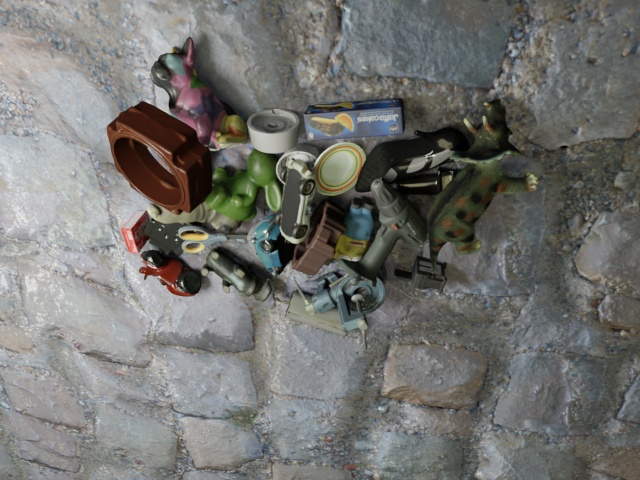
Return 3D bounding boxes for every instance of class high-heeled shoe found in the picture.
[{"bbox_3d":[0.194,-0.161,1.147,0.145,0.086,0.249,11,149,-33],"label":"high-heeled shoe"}]

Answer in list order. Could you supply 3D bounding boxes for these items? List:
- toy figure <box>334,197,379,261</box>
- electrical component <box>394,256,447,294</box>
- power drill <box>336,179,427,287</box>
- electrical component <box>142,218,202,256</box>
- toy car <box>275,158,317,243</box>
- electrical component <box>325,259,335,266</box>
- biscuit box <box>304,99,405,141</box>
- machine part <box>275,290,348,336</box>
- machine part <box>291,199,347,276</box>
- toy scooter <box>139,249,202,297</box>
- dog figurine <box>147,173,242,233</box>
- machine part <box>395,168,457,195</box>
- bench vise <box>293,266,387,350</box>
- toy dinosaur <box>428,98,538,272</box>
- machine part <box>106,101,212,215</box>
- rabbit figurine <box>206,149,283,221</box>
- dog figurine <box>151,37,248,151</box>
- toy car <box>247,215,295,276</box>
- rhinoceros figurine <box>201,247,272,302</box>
[{"bbox_3d":[0.085,-0.013,1.248,0.082,0.089,0.180,18,118,15],"label":"toy figure"},{"bbox_3d":[0.240,0.078,1.284,0.119,0.075,0.047,15,126,4],"label":"electrical component"},{"bbox_3d":[0.127,-0.009,1.171,0.231,0.086,0.207,29,95,-46],"label":"power drill"},{"bbox_3d":[-0.372,-0.026,1.345,0.115,0.058,0.134,34,123,-10],"label":"electrical component"},{"bbox_3d":[-0.051,-0.082,1.162,0.074,0.056,0.201,36,133,31],"label":"toy car"},{"bbox_3d":[0.008,0.036,1.332,0.063,0.021,0.094,27,125,-8],"label":"electrical component"},{"bbox_3d":[0.071,-0.246,1.100,0.203,0.059,0.062,-2,123,12],"label":"biscuit box"},{"bbox_3d":[-0.002,0.192,1.409,0.243,0.079,0.079,17,126,-1],"label":"machine part"},{"bbox_3d":[-0.003,-0.004,1.219,0.056,0.179,0.179,27,125,-14],"label":"machine part"},{"bbox_3d":[-0.410,0.093,1.422,0.135,0.075,0.183,-18,131,44],"label":"toy scooter"},{"bbox_3d":[-0.282,-0.063,1.237,0.190,0.172,0.121,32,135,-3],"label":"dog figurine"},{"bbox_3d":[0.231,-0.118,1.172,0.139,0.039,0.084,-6,131,13],"label":"machine part"},{"bbox_3d":[0.064,0.145,1.276,0.224,0.241,0.128,-17,117,3],"label":"bench vise"},{"bbox_3d":[0.290,-0.077,1.091,0.192,0.131,0.404,9,123,-33],"label":"toy dinosaur"},{"bbox_3d":[-0.320,-0.157,1.077,0.202,0.087,0.200,31,147,11],"label":"machine part"},{"bbox_3d":[-0.151,-0.122,1.199,0.159,0.121,0.170,37,114,-20],"label":"rabbit figurine"},{"bbox_3d":[-0.248,-0.295,1.107,0.109,0.191,0.219,0,101,49],"label":"dog figurine"},{"bbox_3d":[-0.120,0.003,1.297,0.103,0.109,0.161,20,141,25],"label":"toy car"},{"bbox_3d":[-0.211,0.093,1.365,0.190,0.112,0.073,33,97,4],"label":"rhinoceros figurine"}]
